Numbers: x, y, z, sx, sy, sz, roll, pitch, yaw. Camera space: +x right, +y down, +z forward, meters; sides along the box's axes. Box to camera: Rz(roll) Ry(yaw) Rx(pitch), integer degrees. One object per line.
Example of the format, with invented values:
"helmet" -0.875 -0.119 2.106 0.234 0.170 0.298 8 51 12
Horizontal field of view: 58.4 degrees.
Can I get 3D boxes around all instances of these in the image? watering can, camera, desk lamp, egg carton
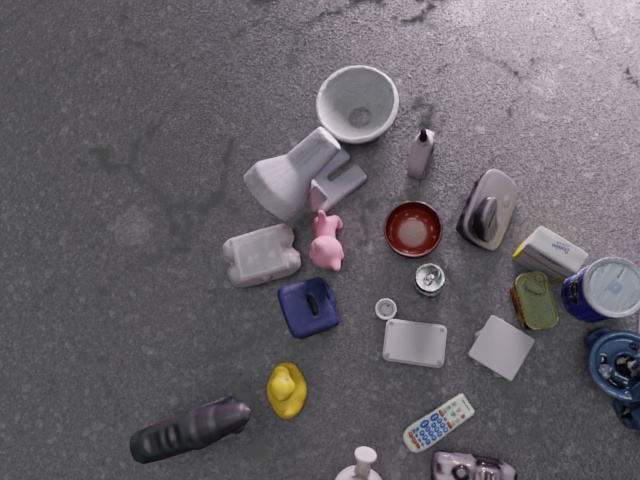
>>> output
"watering can" 0.058 0.445 0.975 0.101 0.194 0.173 -10 78 6
"camera" 0.263 0.449 0.995 0.143 0.101 0.137 6 80 9
"desk lamp" -0.026 -0.123 1.089 0.203 0.214 0.118 -39 76 -1
"egg carton" -0.116 0.033 1.144 0.150 0.069 0.107 -17 77 4

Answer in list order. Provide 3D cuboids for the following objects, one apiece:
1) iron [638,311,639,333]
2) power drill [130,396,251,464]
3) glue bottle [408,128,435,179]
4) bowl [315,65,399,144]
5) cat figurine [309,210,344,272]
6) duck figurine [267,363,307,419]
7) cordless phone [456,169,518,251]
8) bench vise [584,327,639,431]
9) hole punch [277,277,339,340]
"iron" 0.628 0.187 0.977 0.118 0.141 0.258 -12 77 5
"power drill" -0.209 0.333 1.026 0.229 0.208 0.075 -21 77 3
"glue bottle" 0.195 -0.176 1.090 0.037 0.173 0.078 21 82 12
"bowl" 0.078 -0.266 1.175 0.167 0.075 0.167 -1 79 7
"cat figurine" 0.010 0.004 1.108 0.067 0.118 0.128 -7 78 7
"duck figurine" -0.068 0.285 1.079 0.077 0.086 0.104 -5 78 7
"cordless phone" 0.315 -0.066 1.047 0.094 0.185 0.148 19 82 11
"bench vise" 0.538 0.234 0.939 0.121 0.220 0.207 -42 76 -2
"hole punch" -0.021 0.128 1.102 0.101 0.091 0.108 -22 77 3
